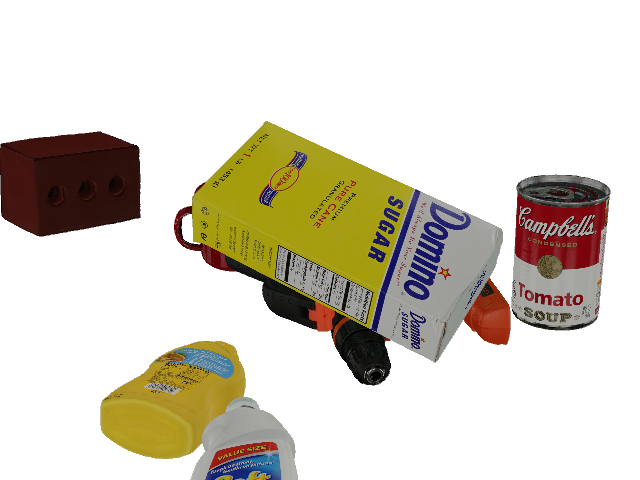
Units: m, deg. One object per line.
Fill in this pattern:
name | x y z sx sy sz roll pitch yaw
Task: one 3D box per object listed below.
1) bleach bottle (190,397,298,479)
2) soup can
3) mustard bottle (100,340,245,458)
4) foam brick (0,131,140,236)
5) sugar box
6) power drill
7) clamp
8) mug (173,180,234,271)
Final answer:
bleach bottle | -0.065 0.205 0.813 0.102 0.068 0.251 -4 28 -3
soup can | 0.179 0.008 0.806 0.068 0.102 0.068 -1 21 0
mustard bottle | -0.127 0.143 1.036 0.096 0.058 0.191 8 19 18
foam brick | -0.167 -0.039 0.711 0.078 0.053 0.051 -14 25 -38
sugar box | 0.017 -0.004 0.668 0.176 0.048 0.093 24 49 17
power drill | 0.102 0.086 1.136 0.187 0.057 0.184 -5 28 -10
clamp | -0.023 0.030 0.903 0.120 0.039 0.171 -11 19 2
mug | -0.107 -0.016 1.208 0.117 0.081 0.093 -7 30 -15
